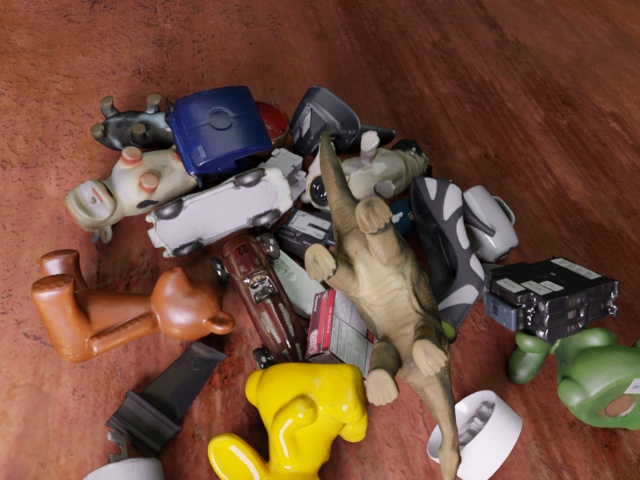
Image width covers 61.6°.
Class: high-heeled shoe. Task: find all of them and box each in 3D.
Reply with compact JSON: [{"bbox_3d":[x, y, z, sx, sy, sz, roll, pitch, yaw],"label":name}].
[{"bbox_3d":[0.147,0.023,0.726,0.145,0.086,0.249,32,61,2],"label":"high-heeled shoe"}]

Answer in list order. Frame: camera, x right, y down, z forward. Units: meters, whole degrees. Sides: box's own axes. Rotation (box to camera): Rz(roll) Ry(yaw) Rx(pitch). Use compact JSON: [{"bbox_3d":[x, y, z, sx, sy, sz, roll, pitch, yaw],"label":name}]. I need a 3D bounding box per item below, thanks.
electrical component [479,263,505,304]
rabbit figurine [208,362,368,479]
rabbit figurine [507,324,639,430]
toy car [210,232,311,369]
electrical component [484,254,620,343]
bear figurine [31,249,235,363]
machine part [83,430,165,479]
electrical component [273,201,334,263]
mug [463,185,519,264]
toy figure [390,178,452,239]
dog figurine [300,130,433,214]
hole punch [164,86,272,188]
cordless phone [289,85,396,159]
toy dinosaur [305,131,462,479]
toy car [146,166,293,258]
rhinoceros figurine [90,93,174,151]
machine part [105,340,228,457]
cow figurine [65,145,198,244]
[{"bbox_3d":[0.264,0.065,0.765,0.102,0.045,0.078,11,50,-2],"label":"electrical component"},{"bbox_3d":[-0.028,0.214,0.537,0.162,0.121,0.173,4,63,-4],"label":"rabbit figurine"},{"bbox_3d":[0.320,0.148,0.683,0.159,0.121,0.170,-6,33,-7],"label":"rabbit figurine"},{"bbox_3d":[-0.066,0.076,0.665,0.089,0.053,0.202,-22,64,-14],"label":"toy car"},{"bbox_3d":[0.276,0.070,0.668,0.134,0.058,0.115,-12,18,-13],"label":"electrical component"},{"bbox_3d":[-0.206,0.068,0.618,0.196,0.131,0.120,-13,24,-13],"label":"bear figurine"},{"bbox_3d":[-0.164,0.287,0.471,0.079,0.079,0.243,-10,51,-19],"label":"machine part"},{"bbox_3d":[-0.002,-0.002,0.769,0.119,0.047,0.075,20,49,6],"label":"electrical component"},{"bbox_3d":[0.255,-0.020,0.822,0.109,0.080,0.107,-18,65,-33],"label":"mug"},{"bbox_3d":[0.148,-0.048,0.830,0.154,0.057,0.064,-31,39,-28],"label":"toy figure"},{"bbox_3d":[0.077,-0.096,0.855,0.172,0.121,0.190,-8,2,27],"label":"dog figurine"},{"bbox_3d":[-0.140,-0.151,0.752,0.116,0.092,0.142,-10,73,-44],"label":"hole punch"},{"bbox_3d":[0.051,-0.180,0.873,0.184,0.146,0.088,0,77,-18],"label":"cordless phone"},{"bbox_3d":[0.066,0.034,0.621,0.105,0.198,0.471,-24,68,15],"label":"toy dinosaur"},{"bbox_3d":[-0.135,-0.038,0.723,0.202,0.073,0.056,-21,14,2],"label":"toy car"},{"bbox_3d":[-0.253,-0.162,0.824,0.190,0.112,0.073,4,64,8],"label":"rhinoceros figurine"},{"bbox_3d":[-0.164,0.168,0.598,0.084,0.039,0.139,29,52,20],"label":"machine part"},{"bbox_3d":[-0.258,-0.069,0.739,0.085,0.127,0.195,53,40,5],"label":"cow figurine"}]
